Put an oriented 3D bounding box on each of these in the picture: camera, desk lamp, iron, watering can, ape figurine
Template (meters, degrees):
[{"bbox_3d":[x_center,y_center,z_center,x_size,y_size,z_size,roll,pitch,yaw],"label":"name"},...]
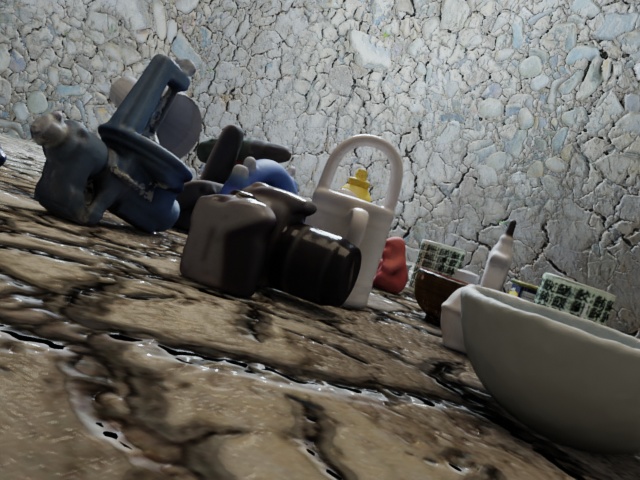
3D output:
[{"bbox_3d":[-0.034,0.005,0.541,0.136,0.101,0.143,19,3,19],"label":"camera"},{"bbox_3d":[-0.311,-0.162,0.953,0.202,0.213,0.118,20,3,36],"label":"desk lamp"},{"bbox_3d":[-0.082,-0.040,0.707,0.118,0.141,0.259,18,3,11],"label":"iron"},{"bbox_3d":[0.032,-0.029,0.675,0.101,0.194,0.172,16,3,-29],"label":"watering can"},{"bbox_3d":[0.115,0.038,0.951,0.076,0.092,0.078,18,3,6],"label":"ape figurine"}]

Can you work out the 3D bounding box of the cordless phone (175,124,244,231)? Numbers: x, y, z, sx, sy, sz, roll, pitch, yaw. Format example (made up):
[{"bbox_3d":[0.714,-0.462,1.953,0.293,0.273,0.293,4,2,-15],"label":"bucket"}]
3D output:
[{"bbox_3d":[-0.182,-0.104,0.906,0.094,0.185,0.148,18,3,11],"label":"cordless phone"}]

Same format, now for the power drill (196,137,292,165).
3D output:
[{"bbox_3d":[-0.189,-0.137,1.304,0.229,0.208,0.076,19,3,20],"label":"power drill"}]

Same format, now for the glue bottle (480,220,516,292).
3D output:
[{"bbox_3d":[0.278,0.050,0.904,0.037,0.173,0.078,18,3,17],"label":"glue bottle"}]

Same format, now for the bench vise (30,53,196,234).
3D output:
[{"bbox_3d":[-0.210,-0.119,0.651,0.121,0.220,0.208,18,3,10],"label":"bench vise"}]

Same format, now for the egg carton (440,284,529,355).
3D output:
[{"bbox_3d":[0.193,0.094,0.549,0.108,0.069,0.149,16,3,-38],"label":"egg carton"}]

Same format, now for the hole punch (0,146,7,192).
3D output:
[{"bbox_3d":[-0.379,-0.102,0.573,0.100,0.091,0.109,19,3,29],"label":"hole punch"}]

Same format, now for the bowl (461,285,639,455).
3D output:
[{"bbox_3d":[0.165,0.090,0.374,0.167,0.075,0.167,18,3,-1],"label":"bowl"}]
